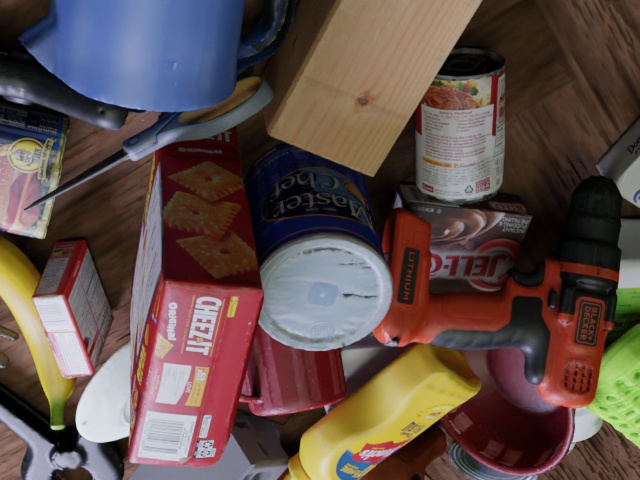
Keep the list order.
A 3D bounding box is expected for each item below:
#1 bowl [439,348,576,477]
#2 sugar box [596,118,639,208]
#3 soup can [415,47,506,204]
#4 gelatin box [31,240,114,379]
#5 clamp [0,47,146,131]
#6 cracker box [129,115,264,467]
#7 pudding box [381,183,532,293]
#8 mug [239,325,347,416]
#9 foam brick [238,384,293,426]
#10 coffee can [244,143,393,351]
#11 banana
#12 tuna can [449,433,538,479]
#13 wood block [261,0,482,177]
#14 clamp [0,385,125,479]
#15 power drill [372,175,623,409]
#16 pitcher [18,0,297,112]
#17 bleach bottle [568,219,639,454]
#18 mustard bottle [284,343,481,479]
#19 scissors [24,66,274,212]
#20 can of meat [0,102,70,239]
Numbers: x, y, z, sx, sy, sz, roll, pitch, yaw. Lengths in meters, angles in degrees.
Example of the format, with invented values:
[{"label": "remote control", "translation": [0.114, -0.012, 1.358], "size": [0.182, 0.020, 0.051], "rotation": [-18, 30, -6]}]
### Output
[{"label": "bowl", "translation": [0.167, 0.124, 0.942], "size": [0.055, 0.162, 0.162], "rotation": [-25, 136, -41]}, {"label": "sugar box", "translation": [0.326, -0.045, 0.882], "size": [0.176, 0.048, 0.093], "rotation": [26, 118, -24]}, {"label": "soup can", "translation": [0.105, -0.087, 0.805], "size": [0.068, 0.068, 0.102], "rotation": [-5, 118, -3]}, {"label": "gelatin box", "translation": [-0.201, 0.056, 0.871], "size": [0.030, 0.073, 0.089], "rotation": [-5, 126, 8]}, {"label": "clamp", "translation": [-0.199, -0.114, 0.755], "size": [0.171, 0.120, 0.039], "rotation": [19, 97, 6]}, {"label": "cracker box", "translation": [-0.096, 0.032, 0.782], "size": [0.072, 0.214, 0.164], "rotation": [7, 124, -14]}, {"label": "pudding box", "translation": [0.109, 0.003, 0.892], "size": [0.113, 0.039, 0.090], "rotation": [7, 122, -12]}, {"label": "mug", "translation": [-0.033, 0.098, 0.868], "size": [0.117, 0.093, 0.081], "rotation": [-9, 88, -41]}, {"label": "foam brick", "translation": [-0.055, 0.120, 0.947], "size": [0.078, 0.053, 0.051], "rotation": [21, 120, -21]}, {"label": "coffee can", "translation": [-0.005, 0.001, 0.816], "size": [0.102, 0.140, 0.103], "rotation": [-3, 125, -5]}, {"label": "banana", "translation": [-0.235, 0.061, 0.869], "size": [0.037, 0.069, 0.198], "rotation": [-17, 122, -1]}, {"label": "tuna can", "translation": [0.169, 0.201, 1.019], "size": [0.086, 0.033, 0.086], "rotation": [14, 140, 12]}, {"label": "wood block", "translation": [0.043, -0.161, 0.741], "size": [0.090, 0.090, 0.206], "rotation": [20, 120, -20]}, {"label": "clamp", "translation": [-0.241, 0.187, 0.980], "size": [0.164, 0.036, 0.210], "rotation": [3, 121, -7]}, {"label": "power drill", "translation": [0.141, 0.027, 0.829], "size": [0.187, 0.057, 0.184], "rotation": [10, 84, -5]}, {"label": "pitcher", "translation": [-0.089, -0.214, 0.675], "size": [0.145, 0.149, 0.243], "rotation": [20, 120, 10]}, {"label": "bleach bottle", "translation": [0.250, 0.099, 0.964], "size": [0.102, 0.068, 0.251], "rotation": [-1, 127, -9]}, {"label": "mustard bottle", "translation": [0.041, 0.159, 0.905], "size": [0.192, 0.058, 0.096], "rotation": [-40, 153, 14]}, {"label": "scissors", "translation": [-0.124, -0.082, 0.783], "size": [0.202, 0.096, 0.016], "rotation": [-20, 125, 18]}, {"label": "can of meat", "translation": [-0.239, -0.054, 0.802], "size": [0.083, 0.057, 0.102], "rotation": [12, 123, -18]}]
